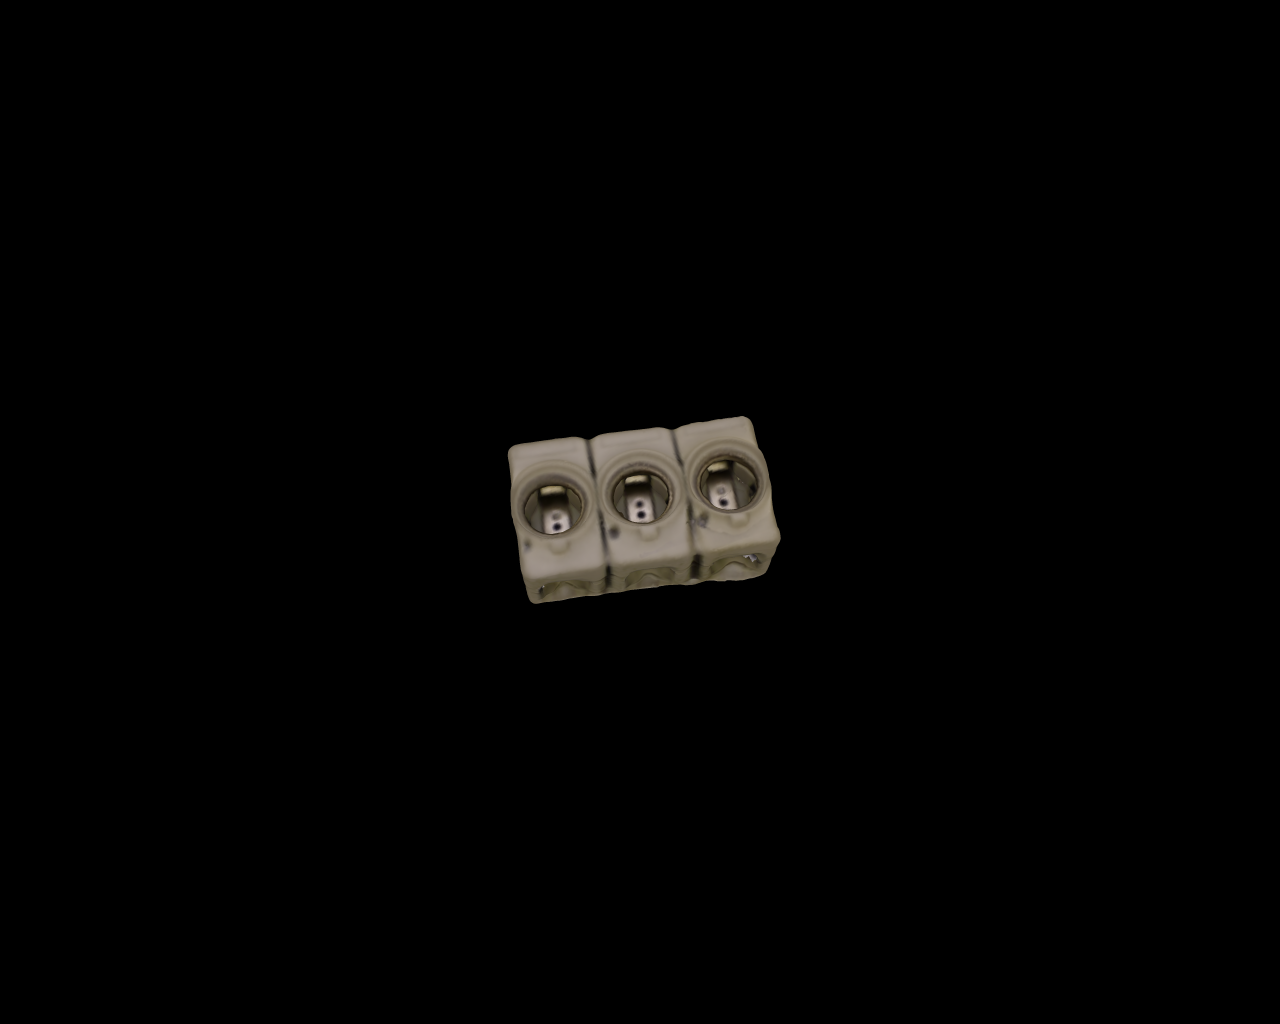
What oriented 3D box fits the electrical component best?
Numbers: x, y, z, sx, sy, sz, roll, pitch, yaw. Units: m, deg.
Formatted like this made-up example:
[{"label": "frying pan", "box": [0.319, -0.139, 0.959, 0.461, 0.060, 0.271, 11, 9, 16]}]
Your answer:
[{"label": "electrical component", "box": [0.001, -0.003, 0.650, 0.150, 0.089, 0.061, -8, -23, -3]}]
